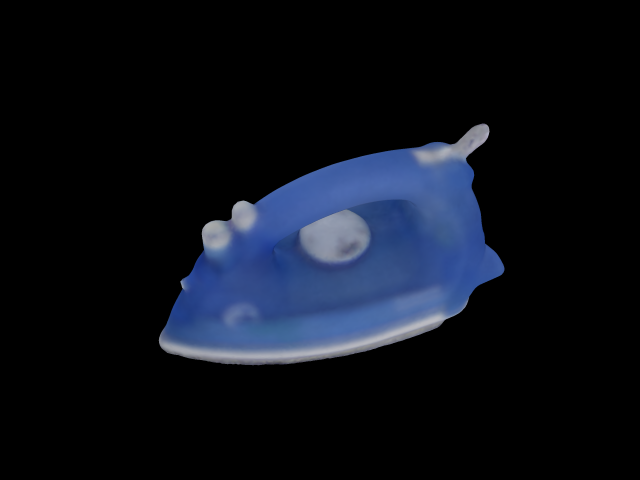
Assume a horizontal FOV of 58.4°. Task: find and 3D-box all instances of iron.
[{"bbox_3d":[0.004,0.001,0.400,0.258,0.141,0.118,-17,51,-14],"label":"iron"}]
